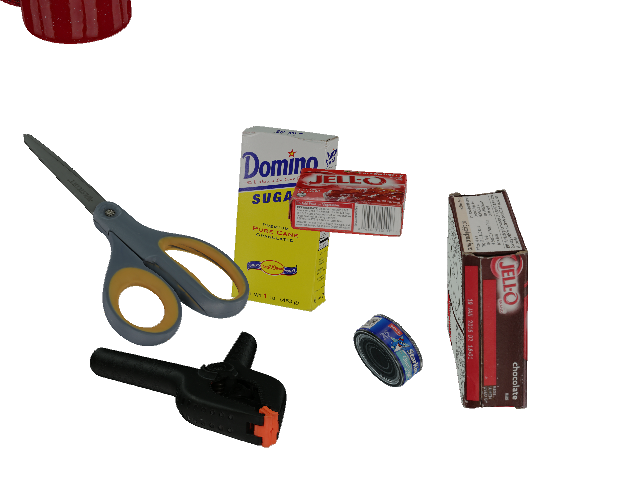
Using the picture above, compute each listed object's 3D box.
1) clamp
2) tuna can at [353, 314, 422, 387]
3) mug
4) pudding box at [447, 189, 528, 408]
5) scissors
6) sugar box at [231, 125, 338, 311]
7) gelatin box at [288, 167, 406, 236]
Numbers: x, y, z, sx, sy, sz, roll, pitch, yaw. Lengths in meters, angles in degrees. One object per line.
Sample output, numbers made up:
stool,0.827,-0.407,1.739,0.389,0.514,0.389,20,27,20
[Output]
clamp,-0.084,0.124,0.933,0.164,0.036,0.210,-7,17,-37
tuna can,0.079,0.132,1.272,0.033,0.086,0.086,-36,17,-25
mug,-0.196,-0.198,0.789,0.117,0.081,0.093,2,36,1
pudding box,0.093,0.029,0.599,0.039,0.090,0.113,-2,19,2
scissors,-0.138,0.000,0.666,0.202,0.016,0.096,29,47,16
sugar box,-0.037,-0.023,1.083,0.093,0.176,0.048,8,16,18
gelatin box,0.023,-0.032,0.853,0.089,0.030,0.073,4,23,6
